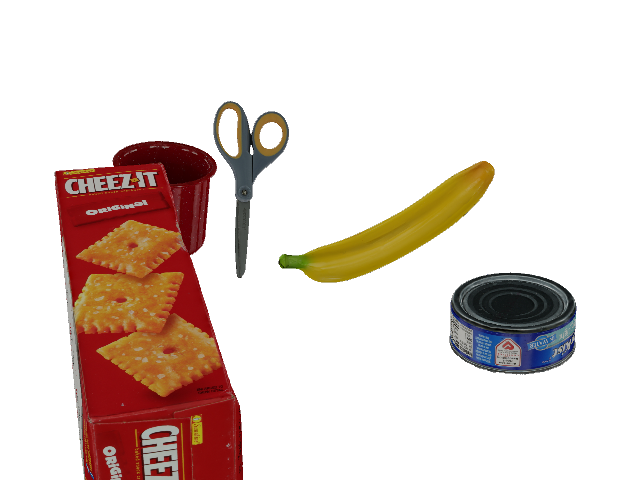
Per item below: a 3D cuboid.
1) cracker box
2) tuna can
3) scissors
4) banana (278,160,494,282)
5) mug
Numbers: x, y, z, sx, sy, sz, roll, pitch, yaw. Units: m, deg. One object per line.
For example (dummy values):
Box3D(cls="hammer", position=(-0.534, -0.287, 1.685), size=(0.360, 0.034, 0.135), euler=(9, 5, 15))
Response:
Box3D(cls="cracker box", position=(-0.093, 0.080, 0.568), size=(0.072, 0.164, 0.214), euler=(-7, 34, -13))
Box3D(cls="tuna can", position=(0.131, 0.055, 0.729), size=(0.086, 0.034, 0.086), euler=(-3, 25, 1))
Box3D(cls="scissors", position=(-0.070, -0.064, 1.217), size=(0.096, 0.202, 0.016), euler=(-12, -7, -13))
Box3D(cls="banana", position=(0.064, -0.007, 0.919), size=(0.198, 0.037, 0.069), euler=(-27, -17, 9))
Box3D(cls="mug", position=(-0.145, -0.029, 0.966), size=(0.093, 0.081, 0.117), euler=(8, 29, 1))
